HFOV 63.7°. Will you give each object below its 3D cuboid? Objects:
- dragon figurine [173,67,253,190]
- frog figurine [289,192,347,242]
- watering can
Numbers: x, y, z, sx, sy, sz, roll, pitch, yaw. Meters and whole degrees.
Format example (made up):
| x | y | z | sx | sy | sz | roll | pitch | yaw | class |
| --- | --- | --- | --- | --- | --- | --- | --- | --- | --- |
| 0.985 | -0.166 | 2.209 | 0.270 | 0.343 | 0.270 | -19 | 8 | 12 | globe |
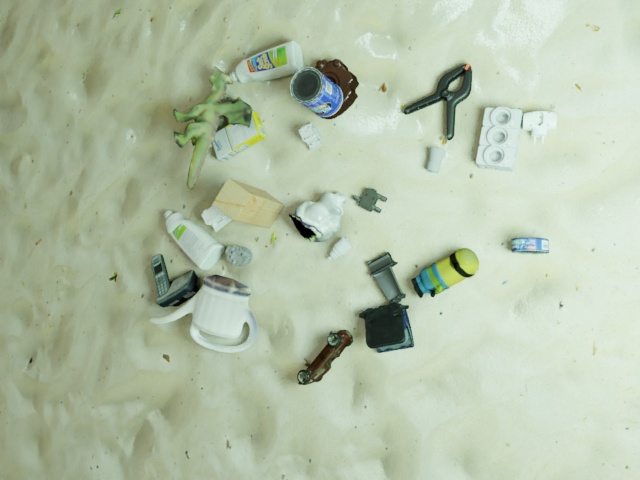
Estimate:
| x | y | z | sx | sy | sz | roll | pitch | yaw | class |
| --- | --- | --- | --- | --- | --- | --- | --- | --- | --- |
| -0.327 | -0.367 | 1.629 | 0.241 | 0.121 | 0.417 | -18 | 67 | 16 | dragon figurine |
| 0.005 | -0.075 | 1.494 | 0.138 | 0.120 | 0.162 | 25 | 58 | 32 | frog figurine |
| -0.345 | 0.212 | 1.571 | 0.348 | 0.104 | 0.224 | 15 | 90 | 9 | watering can |
